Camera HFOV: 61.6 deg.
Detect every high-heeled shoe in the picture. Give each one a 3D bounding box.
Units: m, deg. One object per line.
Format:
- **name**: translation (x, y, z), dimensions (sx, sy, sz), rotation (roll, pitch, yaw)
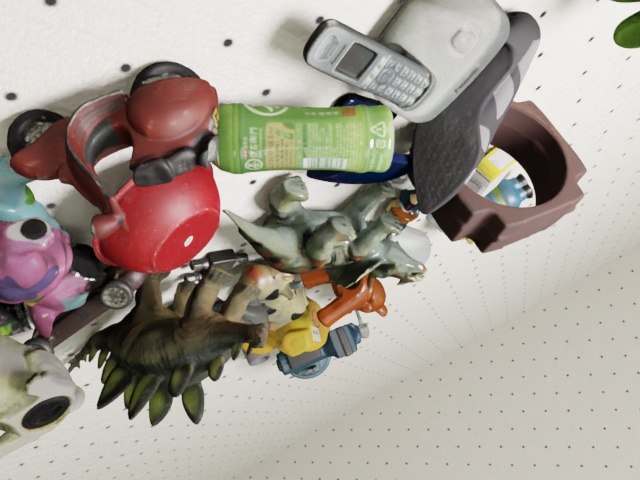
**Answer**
- **high-heeled shoe**: translation (0.188, -0.152, 0.653), dimensions (0.145, 0.086, 0.248), rotation (-22, 139, -57)

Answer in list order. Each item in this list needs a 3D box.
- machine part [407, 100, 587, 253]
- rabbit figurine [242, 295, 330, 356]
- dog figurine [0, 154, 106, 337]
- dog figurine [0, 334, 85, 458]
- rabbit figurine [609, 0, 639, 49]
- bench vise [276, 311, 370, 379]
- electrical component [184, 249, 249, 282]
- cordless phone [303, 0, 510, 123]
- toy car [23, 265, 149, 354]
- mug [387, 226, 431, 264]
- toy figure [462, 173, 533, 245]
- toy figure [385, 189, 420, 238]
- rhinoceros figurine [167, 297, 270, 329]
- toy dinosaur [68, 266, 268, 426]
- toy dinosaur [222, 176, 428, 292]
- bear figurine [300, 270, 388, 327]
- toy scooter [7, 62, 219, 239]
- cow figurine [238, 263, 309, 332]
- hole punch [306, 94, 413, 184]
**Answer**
- **machine part**: translation (0.234, -0.095, 0.734), dimensions (0.201, 0.201, 0.087), rotation (-20, 155, -20)
- **rabbit figurine**: translation (-0.077, 0.177, 1.073), dimensions (0.173, 0.122, 0.162), rotation (-20, 167, 16)
- **dog figurine**: translation (-0.314, 0.027, 0.524), dimensions (0.191, 0.108, 0.219), rotation (-16, 155, -26)
- **dog figurine**: translation (-0.354, 0.116, 0.555), dimensions (0.121, 0.191, 0.172), rotation (-47, 150, 3)
- **rabbit figurine**: translation (0.351, -0.270, 0.561), dimensions (0.121, 0.170, 0.159), rotation (-31, 154, 5)
- **bench vise**: translation (-0.002, 0.240, 1.241), dimensions (0.224, 0.129, 0.240), rotation (-33, 177, -14)
- **electrical component**: translation (-0.155, 0.041, 0.807), dimensions (0.094, 0.021, 0.063), rotation (-10, 150, -35)
- **cordless phone**: translation (0.079, -0.201, 0.523), dimensions (0.184, 0.089, 0.146), rotation (5, 139, -43)
- **toy car**: translation (-0.295, 0.081, 0.669), dimensions (0.202, 0.089, 0.053), rotation (-33, 115, 14)
- **mug**: translation (0.134, 0.013, 0.996), dimensions (0.109, 0.081, 0.107), rotation (-35, 144, 29)
- **toy figure**: translation (0.310, -0.065, 1.017), dimensions (0.180, 0.082, 0.089), rotation (-30, 144, 13)
- **toy figure**: translation (0.150, -0.064, 0.880), dimensions (0.064, 0.058, 0.154), rotation (-10, 151, -38)
- **rhinoceros figurine**: translation (-0.171, 0.124, 0.840), dimensions (0.190, 0.073, 0.112), rotation (-8, 149, 18)
- **toy dinosaur**: translation (-0.218, 0.135, 0.710), dimensions (0.105, 0.198, 0.472), rotation (33, 154, -35)
- **toy dinosaur**: translation (-0.004, 0.002, 0.790), dimensions (0.404, 0.131, 0.192), rotation (3, 141, -38)
- **bear figurine**: translation (0.057, 0.103, 1.037), dimensions (0.132, 0.120, 0.195), rotation (-26, 160, 3)
- **toy scooter**: translation (-0.160, -0.072, 0.455), dimensions (0.184, 0.135, 0.075), rotation (-23, 153, -15)
- **cow figurine**: translation (-0.075, 0.088, 0.906), dimensions (0.127, 0.085, 0.194), rotation (-26, 153, 9)
- **hole punch**: translation (0.050, -0.104, 0.669), dimensions (0.142, 0.092, 0.116), rotation (-5, 150, -47)
